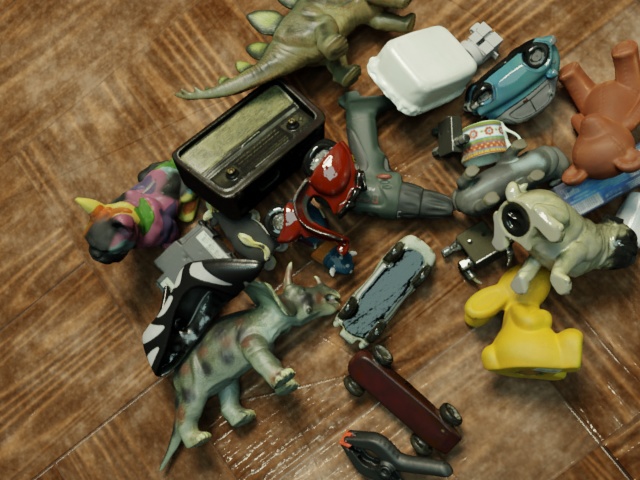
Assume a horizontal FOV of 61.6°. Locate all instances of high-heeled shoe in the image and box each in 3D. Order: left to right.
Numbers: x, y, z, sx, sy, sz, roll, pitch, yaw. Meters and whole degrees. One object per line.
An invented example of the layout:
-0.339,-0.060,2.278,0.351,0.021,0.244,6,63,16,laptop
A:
-0.177,0.115,0.789,0.249,0.086,0.145,-20,64,38,high-heeled shoe

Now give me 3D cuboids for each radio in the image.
-0.105,-0.147,0.858,0.131,0.073,0.229,40,71,19,radio

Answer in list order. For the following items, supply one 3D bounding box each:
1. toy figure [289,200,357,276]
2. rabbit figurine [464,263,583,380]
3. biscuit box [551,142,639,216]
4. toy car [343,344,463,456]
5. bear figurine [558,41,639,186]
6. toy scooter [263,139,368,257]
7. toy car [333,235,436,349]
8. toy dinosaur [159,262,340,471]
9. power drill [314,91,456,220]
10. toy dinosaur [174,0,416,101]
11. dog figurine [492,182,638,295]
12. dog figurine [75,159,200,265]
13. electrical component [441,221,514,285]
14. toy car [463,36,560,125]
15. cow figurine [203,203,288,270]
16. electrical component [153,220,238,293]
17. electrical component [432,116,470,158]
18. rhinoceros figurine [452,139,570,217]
0.000,-0.004,0.881,0.064,0.058,0.154,-40,86,9,toy figure
0.302,0.117,0.813,0.163,0.121,0.173,2,71,17,rabbit figurine
0.451,-0.096,0.823,0.203,0.063,0.059,-28,82,5,biscuit box
0.130,0.248,0.839,0.202,0.053,0.089,38,106,9,toy car
0.405,-0.177,0.777,0.131,0.120,0.196,54,52,-20,bear figurine
0.011,-0.053,0.813,0.135,0.075,0.184,37,99,10,toy scooter
0.104,0.083,0.859,0.073,0.056,0.201,39,92,3,toy car
-0.152,0.193,0.858,0.405,0.131,0.192,-35,65,10,toy dinosaur
0.104,-0.136,0.873,0.232,0.086,0.207,0,92,11,power drill
-0.010,-0.334,0.867,0.471,0.105,0.199,-38,60,-15,toy dinosaur
0.354,-0.021,0.761,0.190,0.121,0.172,-22,105,-25,dog figurine
-0.283,-0.053,0.844,0.108,0.219,0.191,27,90,6,dog figurine
0.255,0.019,0.851,0.102,0.045,0.078,-36,53,1,electrical component
0.310,-0.235,0.838,0.161,0.109,0.103,-40,98,11,toy car
-0.135,-0.022,0.880,0.167,0.098,0.068,41,97,9,cow figurine
-0.206,0.049,0.897,0.134,0.058,0.115,-41,86,2,electrical component
0.206,-0.164,0.850,0.021,0.094,0.063,1,86,-18,electrical component
0.295,-0.090,0.817,0.190,0.112,0.073,-26,65,-9,rhinoceros figurine
